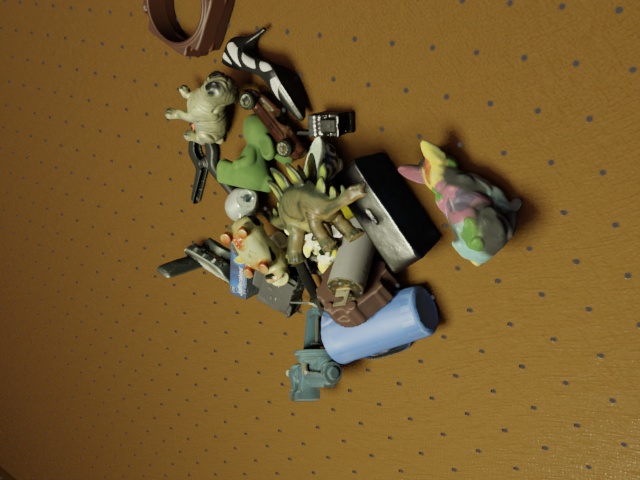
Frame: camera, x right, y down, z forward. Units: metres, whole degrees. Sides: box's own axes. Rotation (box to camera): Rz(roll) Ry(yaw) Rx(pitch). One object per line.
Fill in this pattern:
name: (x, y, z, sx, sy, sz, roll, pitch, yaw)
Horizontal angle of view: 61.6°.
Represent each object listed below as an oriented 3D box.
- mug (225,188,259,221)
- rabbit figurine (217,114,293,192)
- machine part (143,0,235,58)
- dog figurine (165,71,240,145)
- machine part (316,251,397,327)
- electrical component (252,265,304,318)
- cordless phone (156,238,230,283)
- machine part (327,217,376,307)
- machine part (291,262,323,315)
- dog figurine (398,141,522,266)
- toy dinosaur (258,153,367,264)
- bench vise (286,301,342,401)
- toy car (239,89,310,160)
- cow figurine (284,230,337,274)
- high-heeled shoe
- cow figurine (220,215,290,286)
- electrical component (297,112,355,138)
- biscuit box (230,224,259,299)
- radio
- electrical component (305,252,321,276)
mug: (-0.187, -0.078, 1.284, 0.081, 0.107, 0.109, 17, 78, -11)
rabbit figurine: (-0.149, -0.202, 1.232, 0.159, 0.121, 0.170, 17, 102, 36)
machine part: (-0.305, -0.540, 1.229, 0.201, 0.087, 0.201, 39, 126, 16)
dog figurine: (-0.235, -0.293, 1.236, 0.191, 0.172, 0.121, 0, 68, 40)
machine part: (0.075, 0.097, 1.149, 0.179, 0.179, 0.056, -8, 136, 36)
electrical component: (-0.106, 0.114, 1.355, 0.134, 0.058, 0.114, 27, 119, 23)
cordless phone: (-0.320, 0.073, 1.406, 0.147, 0.184, 0.088, 29, 117, 23)
machine part: (0.072, 0.035, 1.106, 0.079, 0.243, 0.079, 12, 141, 10)
machine part: (-0.022, 0.105, 1.258, 0.039, 0.084, 0.138, -25, 97, 13)
dog figurine: (0.242, -0.078, 0.975, 0.219, 0.191, 0.108, 37, 132, -1)
toy dinosaur: (-0.034, -0.059, 1.082, 0.471, 0.105, 0.198, -23, 83, 62)
bench vise: (-0.017, 0.267, 1.305, 0.223, 0.129, 0.240, 139, 133, -68)
toy car: (-0.098, -0.262, 1.188, 0.053, 0.089, 0.202, -42, 80, 36)
cow figurine: (-0.001, -0.003, 1.233, 0.167, 0.068, 0.098, 52, 122, 10)
high-heeled shoe: (-0.130, -0.345, 1.183, 0.145, 0.086, 0.248, -28, 83, 36)
cow figurine: (-0.133, 0.027, 1.243, 0.086, 0.127, 0.194, -18, 116, 31)
electrical component: (0.008, -0.244, 1.133, 0.119, 0.075, 0.047, 11, 114, 34)
biscuit box: (-0.191, 0.051, 1.385, 0.059, 0.063, 0.202, 18, 116, 29)
radio: (0.137, -0.061, 1.075, 0.073, 0.131, 0.229, -35, 86, 38)
electrical component: (-0.034, 0.055, 1.305, 0.094, 0.021, 0.063, 10, 113, 31)
